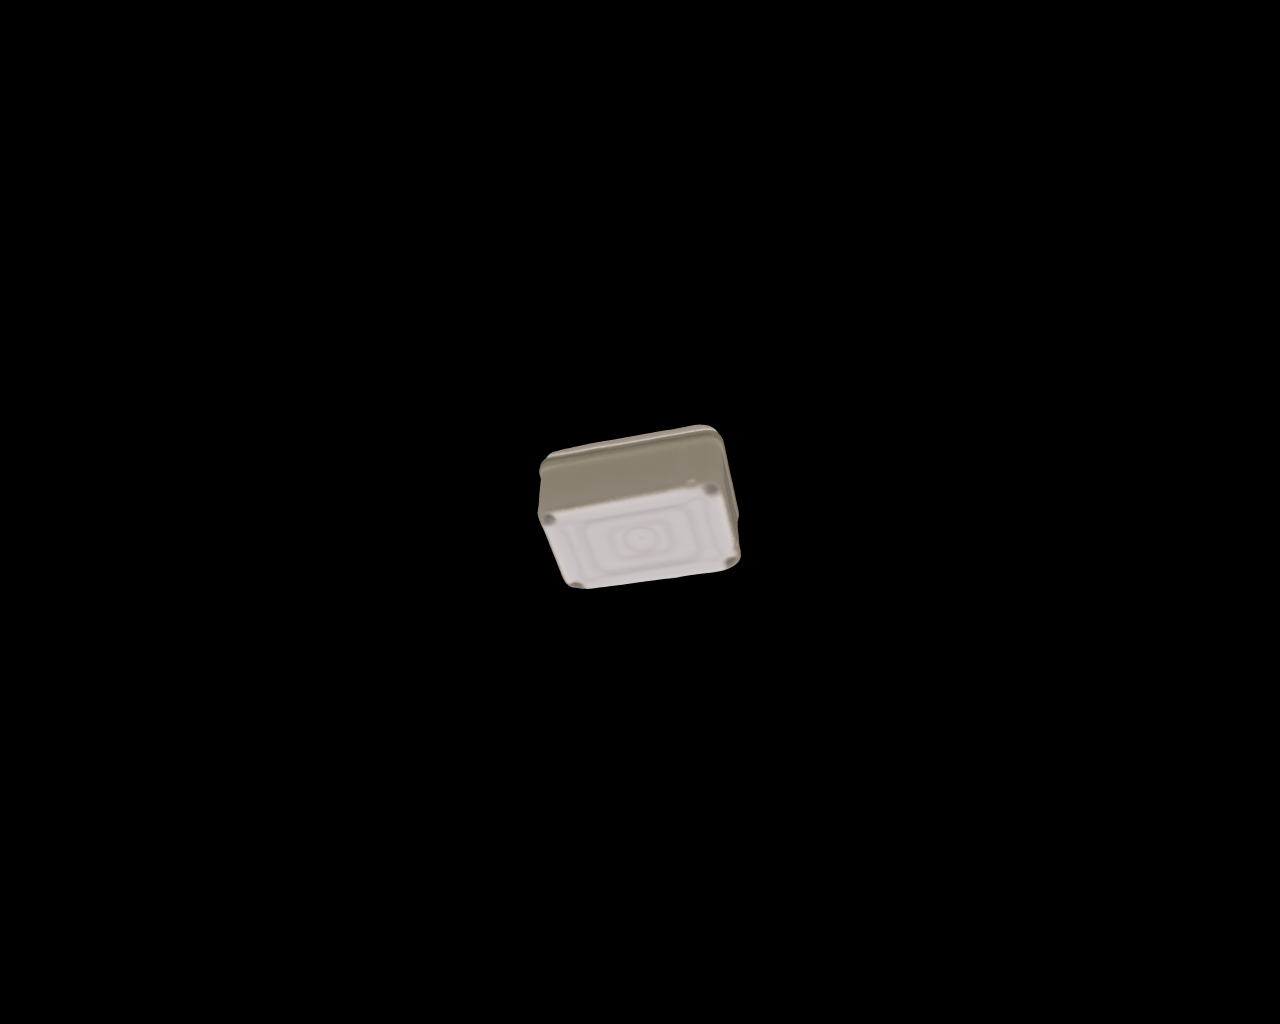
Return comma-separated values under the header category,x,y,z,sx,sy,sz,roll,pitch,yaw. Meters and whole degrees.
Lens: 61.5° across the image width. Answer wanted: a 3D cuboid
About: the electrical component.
category,x,y,z,sx,sy,sz,roll,pitch,yaw
electrical component,0.001,-0.003,0.650,0.113,0.057,0.078,-9,-46,9
